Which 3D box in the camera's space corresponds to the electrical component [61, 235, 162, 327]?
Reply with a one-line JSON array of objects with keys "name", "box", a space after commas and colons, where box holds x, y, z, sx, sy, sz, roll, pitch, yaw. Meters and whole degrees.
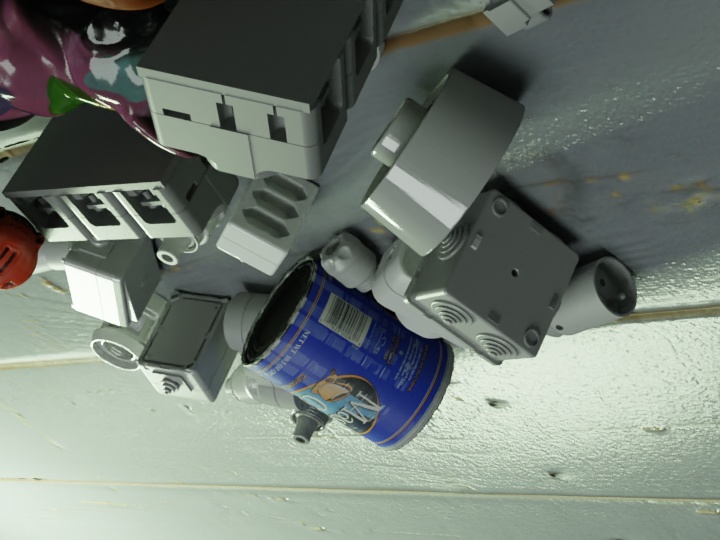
[{"name": "electrical component", "box": [-0.209, -0.004, 0.918, 0.061, 0.061, 0.096, 19, 147, 5]}]

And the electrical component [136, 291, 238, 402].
[{"name": "electrical component", "box": [-0.151, 0.076, 0.967, 0.062, 0.096, 0.061, 6, 144, 23]}]

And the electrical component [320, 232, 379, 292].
[{"name": "electrical component", "box": [0.000, 0.000, 0.826, 0.061, 0.035, 0.035, 40, 143, -28]}]

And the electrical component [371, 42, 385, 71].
[{"name": "electrical component", "box": [-0.011, -0.124, 0.643, 0.040, 0.046, 0.040, 15, 147, 10]}]

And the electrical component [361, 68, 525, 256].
[{"name": "electrical component", "box": [0.042, -0.069, 0.640, 0.060, 0.108, 0.108, 33, 146, -5]}]

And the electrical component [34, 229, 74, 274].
[{"name": "electrical component", "box": [-0.273, -0.017, 0.956, 0.065, 0.044, 0.044, 0, 141, 23]}]

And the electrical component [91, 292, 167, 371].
[{"name": "electrical component", "box": [-0.218, 0.058, 1.016, 0.058, 0.057, 0.078, 34, 145, -17]}]

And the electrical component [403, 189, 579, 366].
[{"name": "electrical component", "box": [0.091, 0.005, 0.723, 0.100, 0.099, 0.048, 36, 158, -20]}]

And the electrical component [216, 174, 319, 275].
[{"name": "electrical component", "box": [-0.074, -0.031, 0.797, 0.047, 0.065, 0.076, 28, 147, -8]}]

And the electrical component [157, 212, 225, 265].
[{"name": "electrical component", "box": [-0.137, -0.033, 0.833, 0.048, 0.062, 0.048, 15, 147, 10]}]

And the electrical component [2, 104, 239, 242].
[{"name": "electrical component", "box": [-0.165, -0.070, 0.771, 0.150, 0.089, 0.061, -1, 141, 31]}]

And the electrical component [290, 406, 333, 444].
[{"name": "electrical component", "box": [-0.046, 0.135, 1.021, 0.043, 0.062, 0.043, 15, 147, 10]}]

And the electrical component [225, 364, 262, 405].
[{"name": "electrical component", "box": [-0.105, 0.109, 1.036, 0.062, 0.043, 0.043, -15, 132, 45]}]

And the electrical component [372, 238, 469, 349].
[{"name": "electrical component", "box": [0.061, 0.014, 0.792, 0.095, 0.053, 0.059, 28, 147, -10]}]

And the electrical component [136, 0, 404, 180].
[{"name": "electrical component", "box": [-0.040, -0.124, 0.564, 0.089, 0.150, 0.061, 14, 145, 12]}]

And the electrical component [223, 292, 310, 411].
[{"name": "electrical component", "box": [-0.062, 0.075, 0.952, 0.074, 0.052, 0.138, 5, 142, 24]}]

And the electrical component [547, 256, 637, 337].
[{"name": "electrical component", "box": [0.151, 0.023, 0.763, 0.043, 0.043, 0.081, 36, 144, -21]}]

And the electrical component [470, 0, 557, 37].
[{"name": "electrical component", "box": [0.085, -0.155, 0.545, 0.066, 0.048, 0.055, 38, 151, -23]}]
